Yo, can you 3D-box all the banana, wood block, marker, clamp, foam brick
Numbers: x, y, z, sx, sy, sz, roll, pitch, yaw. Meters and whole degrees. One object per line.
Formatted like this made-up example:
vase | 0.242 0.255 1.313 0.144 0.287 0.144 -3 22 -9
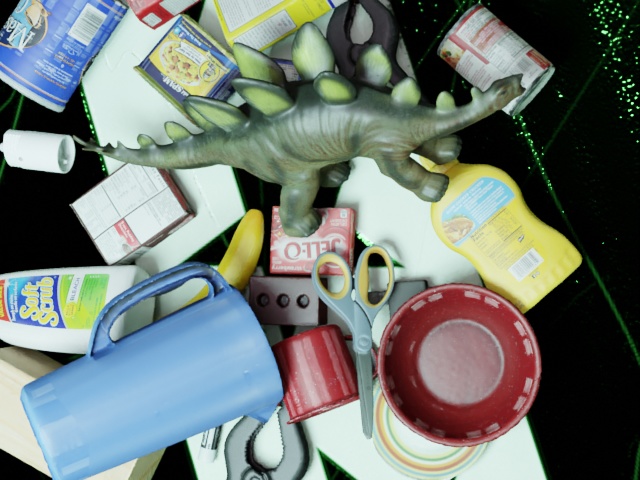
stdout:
banana | -0.122 0.053 1.166 0.198 0.037 0.069 -42 81 9
wood block | -0.278 0.202 1.171 0.206 0.090 0.090 26 95 12
marker | -0.113 0.184 1.170 0.020 0.020 0.121 12 91 13
clamp | 0.041 -0.187 1.135 0.120 0.039 0.171 -19 78 8
clamp | -0.075 0.262 1.150 0.165 0.036 0.210 6 88 12
foam brick | -0.034 0.064 1.138 0.078 0.051 0.053 0 88 13

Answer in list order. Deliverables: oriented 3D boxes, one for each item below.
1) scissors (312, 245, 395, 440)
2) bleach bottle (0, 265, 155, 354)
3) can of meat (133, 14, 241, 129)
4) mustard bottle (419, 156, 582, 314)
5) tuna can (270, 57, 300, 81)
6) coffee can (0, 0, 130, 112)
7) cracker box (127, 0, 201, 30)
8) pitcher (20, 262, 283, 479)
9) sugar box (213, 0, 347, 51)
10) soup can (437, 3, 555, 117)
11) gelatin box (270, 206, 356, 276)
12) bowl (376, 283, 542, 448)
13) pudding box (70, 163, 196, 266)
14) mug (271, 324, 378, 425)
scissors | 0.026 0.094 1.084 0.096 0.016 0.201 15 68 -4
bleach bottle | -0.310 0.083 1.184 0.251 0.068 0.102 -4 64 19
can of meat | -0.139 -0.185 1.167 0.102 0.057 0.084 42 96 10
mustard bottle | 0.170 -0.019 1.090 0.096 0.058 0.192 -42 80 9
tuna can | -0.040 -0.168 1.129 0.086 0.086 0.034 7 89 13
coffee can | -0.292 -0.228 1.179 0.103 0.102 0.140 36 96 11
cracker box | -0.143 -0.358 1.164 0.214 0.072 0.164 -30 83 10
pitcher | -0.172 0.139 1.069 0.242 0.145 0.149 -23 59 -17
sugar box | -0.026 -0.272 1.133 0.176 0.048 0.093 -27 54 9
soup can | 0.180 -0.183 1.087 0.102 0.068 0.068 43 97 10
gelatin box | -0.007 0.001 1.145 0.089 0.030 0.073 2 89 13
bowl | 0.140 0.124 1.073 0.162 0.055 0.162 -1 86 10
pudding box | -0.208 -0.034 1.188 0.113 0.039 0.090 -34 80 8
mug | 0.006 0.135 1.115 0.117 0.093 0.081 -17 78 -18
